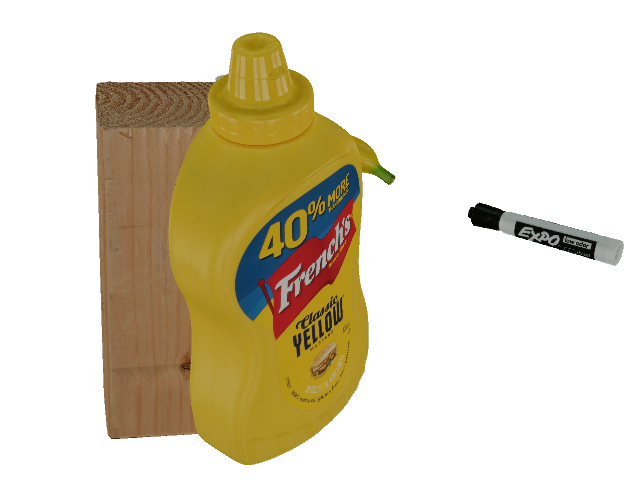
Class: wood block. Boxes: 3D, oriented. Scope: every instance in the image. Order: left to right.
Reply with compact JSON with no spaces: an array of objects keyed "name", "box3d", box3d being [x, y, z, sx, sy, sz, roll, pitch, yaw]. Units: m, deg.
[{"name":"wood block","box3d":[-0.093,0.012,0.670,0.090,0.206,0.090,-1,25,-12]}]

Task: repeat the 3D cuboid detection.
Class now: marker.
[{"name":"marker","box3d":[0.166,-0.006,0.803,0.121,0.020,0.020,18,9,31]}]

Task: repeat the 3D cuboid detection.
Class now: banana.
[{"name":"banana","box3d":[-0.013,-0.083,1.112,0.197,0.037,0.070,-8,46,-32]}]

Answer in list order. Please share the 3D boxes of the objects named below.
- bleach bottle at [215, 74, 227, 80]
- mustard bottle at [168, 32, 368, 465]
[{"name":"bleach bottle","box3d":[-0.067,-0.015,0.910,0.102,0.251,0.068,-4,22,-16]},{"name":"mustard bottle","box3d":[-0.020,0.001,0.454,0.058,0.192,0.096,27,47,33]}]
